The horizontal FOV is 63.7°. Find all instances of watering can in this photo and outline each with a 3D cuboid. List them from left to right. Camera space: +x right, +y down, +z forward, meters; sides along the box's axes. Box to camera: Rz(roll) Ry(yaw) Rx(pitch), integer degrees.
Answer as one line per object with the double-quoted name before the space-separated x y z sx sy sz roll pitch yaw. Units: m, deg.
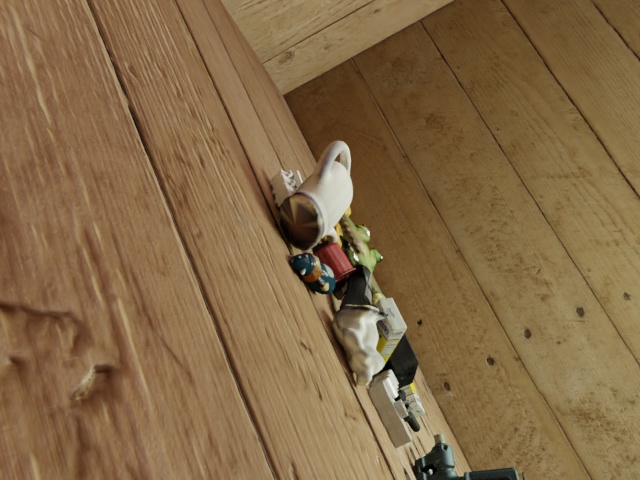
"watering can" 0.004 -0.058 1.161 0.104 0.229 0.339 25 -41 19

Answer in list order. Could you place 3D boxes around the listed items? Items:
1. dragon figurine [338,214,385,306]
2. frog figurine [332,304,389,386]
"dragon figurine" 0.100 0.020 1.492 0.412 0.122 0.242 62 5 4
"frog figurine" 0.080 0.221 1.083 0.135 0.123 0.161 70 30 -72
